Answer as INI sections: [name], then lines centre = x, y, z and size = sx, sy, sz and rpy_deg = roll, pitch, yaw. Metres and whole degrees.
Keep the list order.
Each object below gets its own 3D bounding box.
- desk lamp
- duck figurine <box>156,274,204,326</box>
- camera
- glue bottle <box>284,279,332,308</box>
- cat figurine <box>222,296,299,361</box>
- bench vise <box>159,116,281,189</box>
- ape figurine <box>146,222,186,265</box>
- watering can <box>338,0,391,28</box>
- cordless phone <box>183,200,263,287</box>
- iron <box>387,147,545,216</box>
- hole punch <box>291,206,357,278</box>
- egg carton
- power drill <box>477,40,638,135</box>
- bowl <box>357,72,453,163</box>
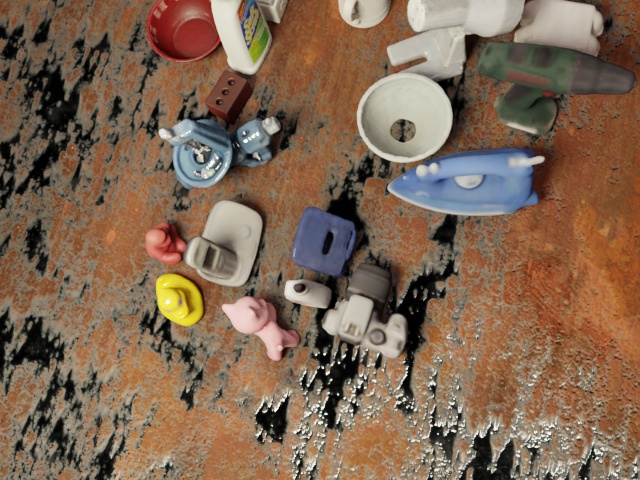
[desk lamp]
centre = 0.225, -0.366, 0.981
size = 0.203, 0.213, 0.118
rpy_deg = -20, 78, 2
[duck figurine]
centre = -0.258, 0.103, 1.012
size = 0.077, 0.086, 0.104
rpy_deg = -37, 78, -1
[camera]
centre = 0.088, 0.115, 0.964
size = 0.143, 0.101, 0.137
rpy_deg = 19, 82, 10
[glue bottle]
centre = -0.026, 0.086, 0.945
size = 0.078, 0.173, 0.037
rpy_deg = 6, 80, 8
[cat figurine]
centre = -0.101, 0.144, 0.971
size = 0.067, 0.118, 0.127
rpy_deg = -44, 78, -3
[bench vise]
centre = -0.180, -0.179, 0.988
size = 0.207, 0.220, 0.121
rpy_deg = -41, 78, -2
[ape figurine]
centre = -0.283, 0.003, 1.030
size = 0.076, 0.092, 0.078
rpy_deg = -1, 79, 6
[watering can]
centre = 0.076, -0.485, 1.030
size = 0.101, 0.194, 0.173
rpy_deg = -3, 79, 6
[cordless phone]
centre = -0.169, -0.002, 0.971
size = 0.094, 0.185, 0.148
rpy_deg = 11, 81, 9
[iron]
centre = 0.243, -0.110, 0.968
size = 0.258, 0.141, 0.119
rpy_deg = -3, 79, 6
[hole punch]
centre = 0.009, 0.004, 0.998
size = 0.101, 0.091, 0.109
rpy_deg = 15, 81, 9
[egg carton]
centre = 0.430, -0.376, 1.034
size = 0.150, 0.069, 0.107
rpy_deg = 13, 81, 9
[power drill]
centre = 0.370, -0.252, 0.946
size = 0.229, 0.208, 0.076
rpy_deg = 19, 82, 10
[bowl]
centre = 0.152, -0.209, 1.031
size = 0.167, 0.075, 0.167
rpy_deg = -1, 79, 6
